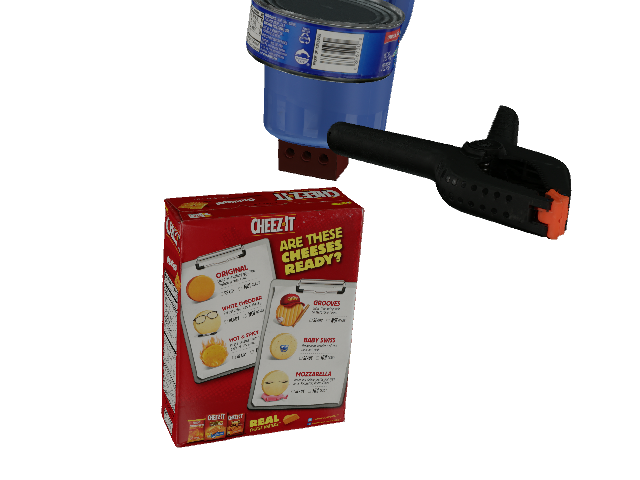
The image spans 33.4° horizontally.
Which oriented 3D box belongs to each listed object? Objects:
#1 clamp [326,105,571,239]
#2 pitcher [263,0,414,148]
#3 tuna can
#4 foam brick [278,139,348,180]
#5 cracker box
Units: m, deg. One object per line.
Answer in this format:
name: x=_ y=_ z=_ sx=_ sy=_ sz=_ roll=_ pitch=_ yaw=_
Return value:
clamp: x=0.105 y=-0.053 z=0.769 sx=0.164 sy=0.036 sz=0.210 roll=-6 pitch=26 yaw=-14
pitcher: x=0.018 y=-0.203 z=0.899 sx=0.145 sy=0.243 sz=0.149 roll=8 pitch=17 yaw=11
tuna can: x=0.002 y=-0.116 z=0.593 sx=0.086 sy=0.034 sz=0.086 roll=8 pitch=25 yaw=-4
foam brick: x=-0.008 y=-0.112 z=1.302 sx=0.078 sy=0.053 sz=0.051 roll=11 pitch=31 yaw=17
cracker box: x=-0.056 y=0.065 z=0.945 sx=0.164 sy=0.214 sz=0.072 roll=-5 pitch=23 yaw=-22
